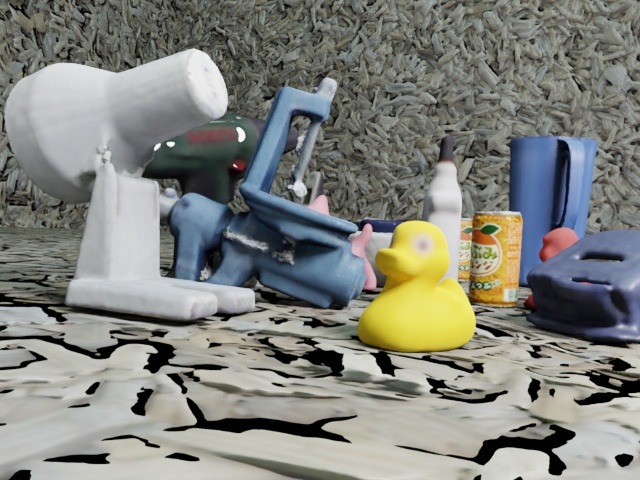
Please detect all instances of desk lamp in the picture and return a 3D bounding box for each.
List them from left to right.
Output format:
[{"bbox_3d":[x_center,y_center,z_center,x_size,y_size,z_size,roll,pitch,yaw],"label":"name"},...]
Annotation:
[{"bbox_3d":[-0.156,-0.050,0.485,0.202,0.213,0.118,4,2,22],"label":"desk lamp"}]

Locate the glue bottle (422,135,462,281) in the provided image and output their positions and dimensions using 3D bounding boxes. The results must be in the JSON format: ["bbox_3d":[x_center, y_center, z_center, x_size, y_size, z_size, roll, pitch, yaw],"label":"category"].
[{"bbox_3d":[0.118,-0.015,0.556,0.037,0.173,0.078,3,2,4],"label":"glue bottle"}]

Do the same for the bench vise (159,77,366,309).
[{"bbox_3d":[-0.056,-0.048,0.545,0.207,0.220,0.121,3,2,-11],"label":"bench vise"}]

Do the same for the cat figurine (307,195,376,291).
[{"bbox_3d":[0.007,0.003,0.710,0.127,0.118,0.067,4,2,24],"label":"cat figurine"}]

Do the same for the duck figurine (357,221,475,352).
[{"bbox_3d":[0.072,0.030,0.410,0.077,0.086,0.105,5,2,42],"label":"duck figurine"}]

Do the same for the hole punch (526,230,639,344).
[{"bbox_3d":[0.242,0.035,0.484,0.101,0.091,0.108,3,2,-28],"label":"hole punch"}]

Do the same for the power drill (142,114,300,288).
[{"bbox_3d":[-0.119,-0.050,0.681,0.075,0.208,0.230,5,2,44],"label":"power drill"}]

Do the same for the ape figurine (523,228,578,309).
[{"bbox_3d":[0.258,0.033,0.619,0.075,0.092,0.078,4,2,34],"label":"ape figurine"}]

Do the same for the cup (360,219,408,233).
[{"bbox_3d":[0.122,0.014,0.970,0.118,0.095,0.091,3,2,-27],"label":"cup"}]

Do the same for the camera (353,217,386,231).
[{"bbox_3d":[0.130,0.008,1.145,0.137,0.101,0.142,2,2,-40],"label":"camera"}]

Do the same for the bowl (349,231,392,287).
[{"bbox_3d":[0.086,0.027,0.799,0.167,0.075,0.167,3,1,0],"label":"bowl"}]

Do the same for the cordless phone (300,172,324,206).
[{"bbox_3d":[-0.004,-0.041,1.094,0.094,0.185,0.147,2,2,-31],"label":"cordless phone"}]
